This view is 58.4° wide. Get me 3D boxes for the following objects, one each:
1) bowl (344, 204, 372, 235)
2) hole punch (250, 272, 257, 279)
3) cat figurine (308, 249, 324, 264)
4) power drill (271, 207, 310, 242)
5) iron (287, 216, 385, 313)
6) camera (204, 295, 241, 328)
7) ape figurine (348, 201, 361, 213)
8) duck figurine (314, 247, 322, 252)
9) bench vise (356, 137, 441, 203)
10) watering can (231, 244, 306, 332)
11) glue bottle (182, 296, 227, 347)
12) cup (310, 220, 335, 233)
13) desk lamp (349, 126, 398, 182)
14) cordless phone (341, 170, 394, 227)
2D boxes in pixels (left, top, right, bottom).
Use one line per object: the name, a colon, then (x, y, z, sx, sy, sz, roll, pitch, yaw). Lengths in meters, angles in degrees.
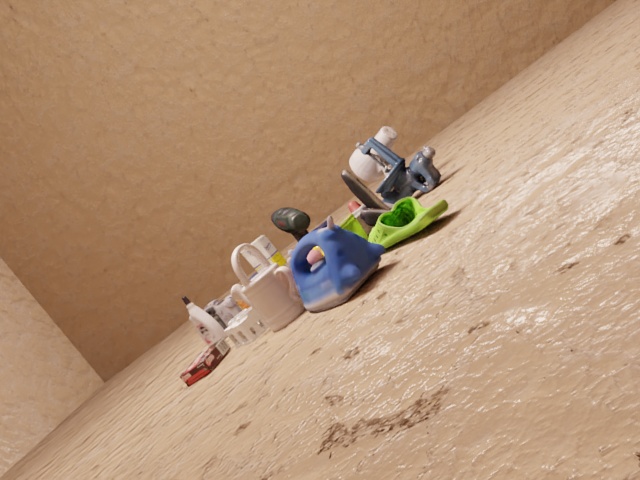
bowl: (0.104, -0.035, 1.545, 0.167, 0.075, 0.167, -37, 5, 4)
hole punch: (-0.193, 0.148, 1.863, 0.109, 0.091, 0.101, -39, 5, -20)
cat figurine: (0.004, 0.048, 1.219, 0.128, 0.118, 0.067, -40, 6, -32)
power drill: (-0.053, -0.006, 1.603, 0.076, 0.208, 0.229, -39, 5, -16)
iron: (0.000, 0.049, 1.092, 0.119, 0.141, 0.257, -41, 6, -38)
camera: (-0.316, 0.233, 1.894, 0.143, 0.101, 0.137, -36, 5, 11)
ape figurine: (0.123, -0.083, 1.768, 0.077, 0.092, 0.076, -33, 6, 39)
duck figurine: (0.016, 0.044, 1.359, 0.078, 0.086, 0.104, -39, 5, -19)
bench vise: (0.211, -0.209, 1.555, 0.207, 0.220, 0.121, -36, 5, 19)
watering can: (-0.127, 0.097, 1.240, 0.172, 0.194, 0.101, -36, 5, 18)
glue bottle: (-0.349, 0.235, 1.683, 0.078, 0.173, 0.037, -33, 6, 37)
cup: (0.015, 0.006, 1.680, 0.118, 0.095, 0.091, -41, 6, -39)
desk lamp: (0.218, -0.233, 1.774, 0.203, 0.213, 0.118, -32, 7, 44)
cordless phone: (0.124, -0.105, 1.400, 0.094, 0.185, 0.147, -36, 5, 11)
